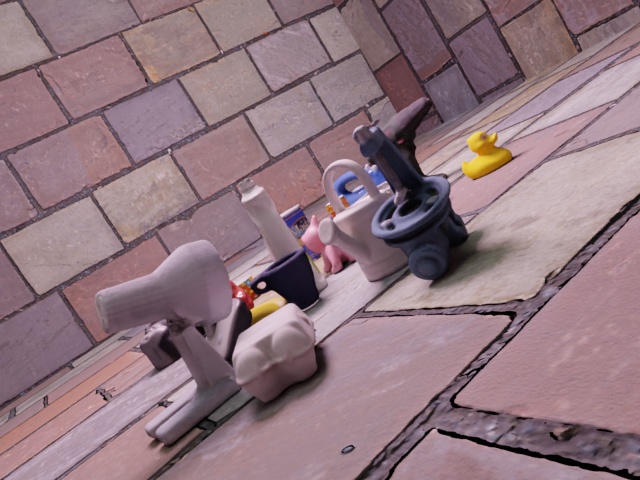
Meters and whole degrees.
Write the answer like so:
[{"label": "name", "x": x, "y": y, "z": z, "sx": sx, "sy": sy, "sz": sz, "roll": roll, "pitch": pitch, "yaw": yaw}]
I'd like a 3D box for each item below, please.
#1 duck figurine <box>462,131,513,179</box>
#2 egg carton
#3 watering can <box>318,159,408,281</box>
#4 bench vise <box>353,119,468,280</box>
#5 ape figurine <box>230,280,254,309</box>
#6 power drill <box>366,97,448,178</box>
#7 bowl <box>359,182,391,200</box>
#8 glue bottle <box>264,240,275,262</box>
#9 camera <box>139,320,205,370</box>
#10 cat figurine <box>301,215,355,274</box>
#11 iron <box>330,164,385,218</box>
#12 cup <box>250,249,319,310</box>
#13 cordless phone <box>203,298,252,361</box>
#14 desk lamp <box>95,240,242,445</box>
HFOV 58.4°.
[{"label": "duck figurine", "x": 0.344, "y": -0.187, "z": 1.221, "sx": 0.104, "sy": 0.086, "sz": 0.078, "roll": -29, "pitch": 8, "yaw": 23}, {"label": "egg carton", "x": -0.053, "y": 0.138, "z": 0.720, "sx": 0.107, "sy": 0.069, "sz": 0.150, "roll": -32, "pitch": 7, "yaw": -1}, {"label": "watering can", "x": 0.068, "y": -0.038, "z": 0.914, "sx": 0.100, "sy": 0.194, "sz": 0.173, "roll": -28, "pitch": 8, "yaw": 26}, {"label": "bench vise", "x": 0.114, "y": -0.065, "z": 0.802, "sx": 0.121, "sy": 0.220, "sz": 0.207, "roll": -31, "pitch": 7, "yaw": 8}, {"label": "ape figurine", "x": -0.194, "y": 0.131, "z": 1.284, "sx": 0.077, "sy": 0.092, "sz": 0.076, "roll": -24, "pitch": 10, "yaw": 47}, {"label": "power drill", "x": 0.233, "y": -0.225, "z": 1.463, "sx": 0.229, "sy": 0.208, "sz": 0.076, "roll": -26, "pitch": 9, "yaw": 39}, {"label": "bowl", "x": 0.174, "y": -0.101, "z": 1.401, "sx": 0.167, "sy": 0.075, "sz": 0.167, "roll": -31, "pitch": 7, "yaw": 5}, {"label": "glue bottle", "x": -0.100, "y": 0.019, "z": 1.329, "sx": 0.037, "sy": 0.173, "sz": 0.078, "roll": -30, "pitch": 7, "yaw": 10}, {"label": "camera", "x": -0.326, "y": 0.205, "z": 1.304, "sx": 0.137, "sy": 0.101, "sz": 0.143, "roll": -31, "pitch": 7, "yaw": 6}, {"label": "cat figurine", "x": 0.011, "y": 0.004, "z": 1.186, "sx": 0.067, "sy": 0.118, "sz": 0.127, "roll": -34, "pitch": 7, "yaw": -16}, {"label": "iron", "x": 0.126, "y": -0.155, "z": 1.708, "sx": 0.257, "sy": 0.141, "sz": 0.119, "roll": -26, "pitch": 9, "yaw": 37}, {"label": "cup", "x": -0.055, "y": 0.083, "z": 1.012, "sx": 0.117, "sy": 0.095, "sz": 0.091, "roll": -31, "pitch": 7, "yaw": 5}, {"label": "cordless phone", "x": -0.186, "y": 0.114, "z": 0.983, "sx": 0.094, "sy": 0.185, "sz": 0.147, "roll": -36, "pitch": 8, "yaw": -29}, {"label": "desk lamp", "x": -0.195, "y": 0.130, "z": 0.793, "sx": 0.204, "sy": 0.213, "sz": 0.117, "roll": -36, "pitch": 9, "yaw": -32}]
